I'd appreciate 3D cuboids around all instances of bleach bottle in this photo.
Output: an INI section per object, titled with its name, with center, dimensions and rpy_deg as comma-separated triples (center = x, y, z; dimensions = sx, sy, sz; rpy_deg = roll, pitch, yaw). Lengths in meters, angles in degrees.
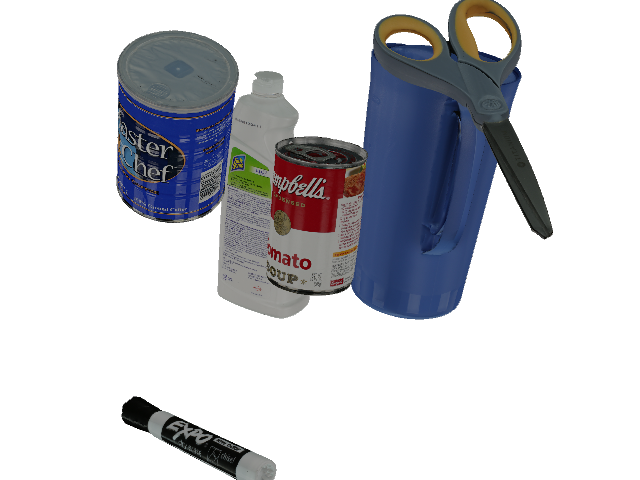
[bleach bottle]
center = -0.055, -0.050, 1.118
dimensions = 0.103, 0.251, 0.068
rpy_deg = 17, 26, 25

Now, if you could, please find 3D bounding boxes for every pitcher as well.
[pitcher]
center = 0.098, -0.049, 0.975
dimensions = 0.145, 0.243, 0.149
rpy_deg = 21, 28, 28

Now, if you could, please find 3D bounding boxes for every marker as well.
[marker]
center = -0.077, 0.120, 0.641
dimensions = 0.121, 0.020, 0.020
rpy_deg = 16, 10, 38

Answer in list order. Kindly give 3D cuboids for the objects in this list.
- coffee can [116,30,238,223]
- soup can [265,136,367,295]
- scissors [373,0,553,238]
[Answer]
[coffee can]
center = -0.130, -0.100, 0.952
dimensions = 0.102, 0.103, 0.140
rpy_deg = 0, -42, -11
[soup can]
center = -0.004, -0.019, 0.788
dimensions = 0.068, 0.102, 0.068
rpy_deg = 5, 21, -2
[scissors]
center = 0.073, -0.075, 0.586
dimensions = 0.096, 0.016, 0.201
rpy_deg = 3, 45, 5
